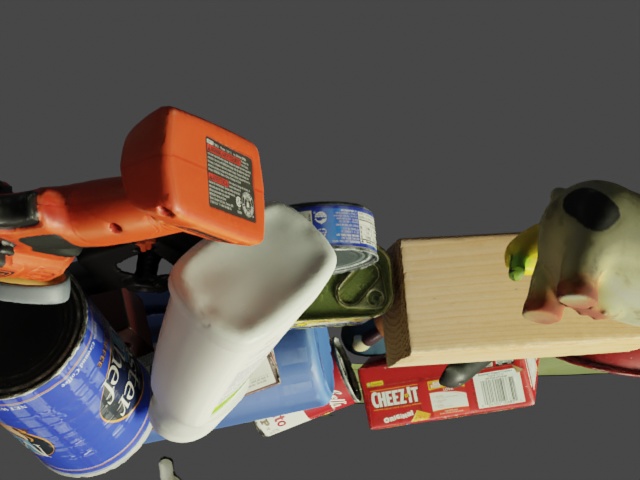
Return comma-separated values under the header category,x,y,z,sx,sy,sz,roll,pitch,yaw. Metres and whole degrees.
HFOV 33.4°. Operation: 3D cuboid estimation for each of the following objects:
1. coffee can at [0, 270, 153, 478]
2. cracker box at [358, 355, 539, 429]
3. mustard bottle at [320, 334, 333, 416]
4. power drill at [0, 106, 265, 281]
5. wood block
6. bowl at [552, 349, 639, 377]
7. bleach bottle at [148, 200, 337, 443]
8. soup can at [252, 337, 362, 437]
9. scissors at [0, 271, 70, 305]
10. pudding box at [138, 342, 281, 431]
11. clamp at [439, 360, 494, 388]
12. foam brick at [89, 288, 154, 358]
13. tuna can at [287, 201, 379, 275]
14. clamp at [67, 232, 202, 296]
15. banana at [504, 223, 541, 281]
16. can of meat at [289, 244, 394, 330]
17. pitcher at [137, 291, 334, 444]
category,x,y,z,sx,sy,sz,roll,pitch,yaw
coffee can,-0.184,0.093,0.745,0.103,0.103,0.140,-7,146,9
cracker box,0.141,0.131,1.122,0.164,0.072,0.213,-12,-178,14
mustard bottle,-0.055,0.172,1.289,0.058,0.096,0.192,4,164,-38
power drill,-0.136,-0.020,0.536,0.188,0.057,0.184,-8,171,23
wood block,0.157,0.045,0.842,0.206,0.091,0.090,-3,167,-9
bowl,0.288,0.083,1.049,0.162,0.055,0.162,6,-168,-2
bleach bottle,-0.072,0.077,0.697,0.102,0.068,0.251,-39,168,-35
soup can,-0.019,0.144,1.045,0.102,0.068,0.068,-22,164,7
scissors,-0.248,0.006,0.671,0.202,0.016,0.096,12,-163,6
pudding box,-0.092,0.102,0.854,0.113,0.039,0.090,-22,-160,-1
clamp,0.154,0.063,0.934,0.171,0.120,0.039,-11,143,-24
foam brick,-0.182,0.072,0.857,0.078,0.051,0.053,-21,150,5
tuna can,-0.005,0.001,0.716,0.086,0.034,0.086,-5,167,-1
clamp,-0.128,0.018,0.737,0.164,0.036,0.210,2,164,-1
banana,0.210,0.006,0.767,0.197,0.070,0.037,-6,124,-16
can of meat,0.002,0.039,0.834,0.102,0.057,0.084,-3,169,-5
pitcher,-0.116,0.108,0.965,0.243,0.145,0.149,-10,179,6
